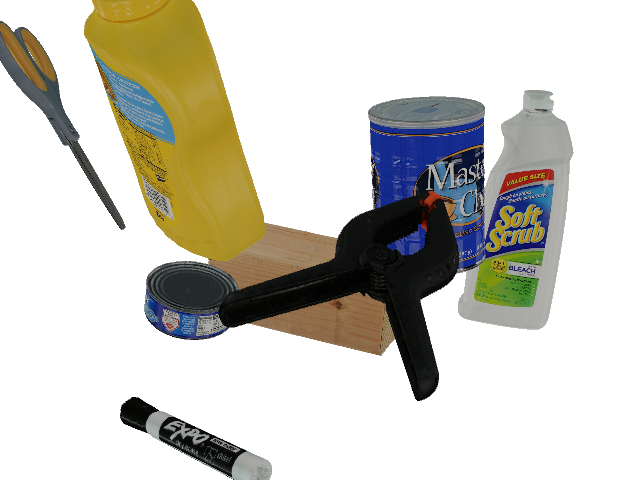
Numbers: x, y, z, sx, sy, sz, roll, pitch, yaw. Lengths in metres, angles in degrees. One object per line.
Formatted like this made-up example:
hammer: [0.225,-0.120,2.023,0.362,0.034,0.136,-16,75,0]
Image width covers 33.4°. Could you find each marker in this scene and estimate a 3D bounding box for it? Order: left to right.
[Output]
marker: [-0.079,0.121,0.648,0.121,0.020,0.020,16,10,38]

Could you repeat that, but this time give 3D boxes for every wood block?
wood block: [-0.013,0.049,1.179,0.206,0.091,0.090,12,24,19]

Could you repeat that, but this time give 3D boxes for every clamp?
clamp: [0.051,0.031,0.782,0.165,0.036,0.209,25,42,26]

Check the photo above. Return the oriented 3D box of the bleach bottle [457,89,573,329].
bleach bottle: [0.210,-0.035,1.138,0.103,0.251,0.068,9,19,16]

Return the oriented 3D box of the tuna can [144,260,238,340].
tuna can: [-0.120,0.055,0.992,0.086,0.034,0.086,8,29,-5]

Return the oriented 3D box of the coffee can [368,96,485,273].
coffee can: [0.097,-0.051,0.961,0.103,0.140,0.103,-3,19,1]

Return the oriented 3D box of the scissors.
scissors: [-0.224,-0.108,0.937,0.016,0.201,0.096,-27,26,9]

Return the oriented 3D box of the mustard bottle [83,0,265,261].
mustard bottle: [-0.086,-0.080,0.592,0.058,0.191,0.096,-33,48,-19]
